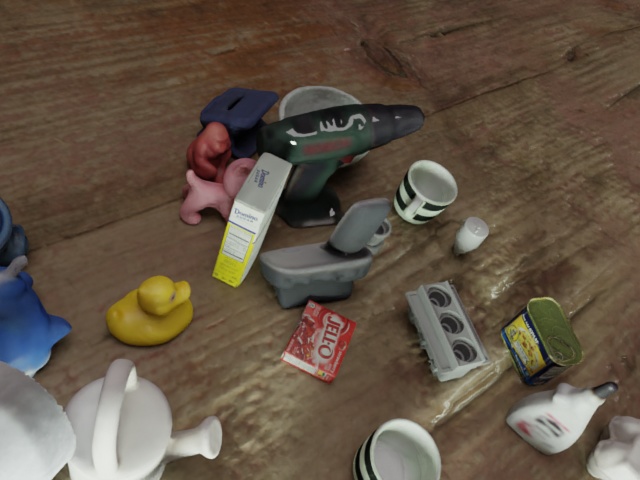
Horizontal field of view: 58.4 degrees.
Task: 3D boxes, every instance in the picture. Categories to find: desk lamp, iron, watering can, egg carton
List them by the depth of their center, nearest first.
[{"bbox_3d":[-0.303,0.223,0.463,0.118,0.213,0.203,30,51,5],"label":"desk lamp"},{"bbox_3d":[-0.184,0.180,0.547,0.173,0.194,0.100,-7,58,-23],"label":"watering can"},{"bbox_3d":[-0.389,0.110,0.562,0.118,0.141,0.259,43,54,14],"label":"iron"},{"bbox_3d":[0.426,0.307,0.742,0.150,0.069,0.107,43,54,14],"label":"egg carton"}]

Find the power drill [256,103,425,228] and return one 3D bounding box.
[{"bbox_3d":[0.015,-0.110,0.817,0.230,0.208,0.075,-7,58,-23],"label":"power drill"}]

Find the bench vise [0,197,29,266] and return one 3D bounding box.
[{"bbox_3d":[-0.427,-0.018,0.592,0.208,0.219,0.121,-27,67,-32],"label":"bench vise"}]

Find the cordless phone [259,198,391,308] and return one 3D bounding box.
[{"bbox_3d":[0.007,0.003,0.747,0.148,0.185,0.094,-11,59,-25],"label":"cordless phone"}]

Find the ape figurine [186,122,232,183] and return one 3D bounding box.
[{"bbox_3d":[-0.159,-0.135,0.851,0.076,0.092,0.078,38,52,11],"label":"ape figurine"}]

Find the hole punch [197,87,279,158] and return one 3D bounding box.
[{"bbox_3d":[-0.131,-0.197,0.906,0.101,0.091,0.109,29,51,4],"label":"hole punch"}]

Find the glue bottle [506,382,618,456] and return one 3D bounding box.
[{"bbox_3d":[0.304,0.210,0.705,0.078,0.173,0.037,36,52,9],"label":"glue bottle"}]

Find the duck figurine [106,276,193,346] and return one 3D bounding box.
[{"bbox_3d":[-0.202,0.077,0.686,0.105,0.086,0.077,-12,60,-26],"label":"duck figurine"}]

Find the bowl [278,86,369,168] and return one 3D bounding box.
[{"bbox_3d":[0.006,-0.173,0.946,0.168,0.074,0.167,9,53,-12],"label":"bowl"}]

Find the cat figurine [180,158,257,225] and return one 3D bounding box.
[{"bbox_3d":[-0.127,-0.077,0.802,0.128,0.117,0.067,3,54,-16],"label":"cat figurine"}]
